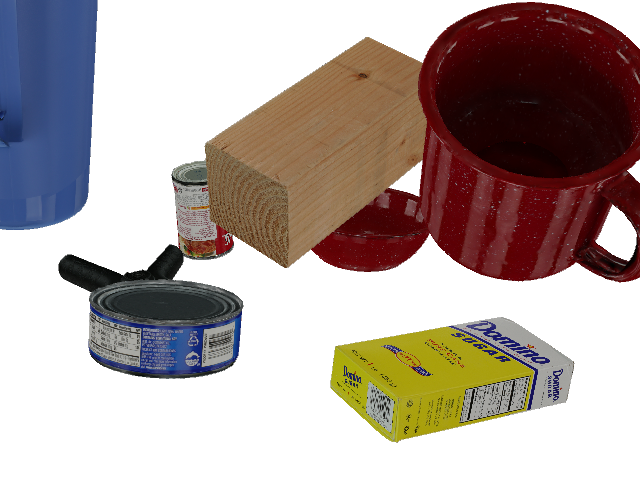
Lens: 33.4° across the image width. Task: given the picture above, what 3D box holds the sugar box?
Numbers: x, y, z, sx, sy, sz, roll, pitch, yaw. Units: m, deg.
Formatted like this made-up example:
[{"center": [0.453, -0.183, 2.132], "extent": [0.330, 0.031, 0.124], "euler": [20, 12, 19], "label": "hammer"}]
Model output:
[{"center": [0.107, 0.107, 0.859], "extent": [0.175, 0.048, 0.093], "euler": [-10, 27, -30], "label": "sugar box"}]

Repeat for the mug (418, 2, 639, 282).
[{"center": [0.092, -0.029, 0.436], "extent": [0.093, 0.117, 0.081], "euler": [-37, -26, -21], "label": "mug"}]

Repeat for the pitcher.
[{"center": [-0.231, -0.130, 0.792], "extent": [0.145, 0.243, 0.148], "euler": [26, 33, 35], "label": "pitcher"}]

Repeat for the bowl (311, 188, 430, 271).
[{"center": [0.044, -0.009, 1.120], "extent": [0.162, 0.055, 0.162], "euler": [3, 21, -1], "label": "bowl"}]

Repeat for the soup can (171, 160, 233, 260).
[{"center": [-0.142, -0.037, 1.283], "extent": [0.068, 0.102, 0.068], "euler": [-2, 27, 1], "label": "soup can"}]

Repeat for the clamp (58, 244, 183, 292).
[{"center": [-0.160, 0.044, 0.984], "extent": [0.120, 0.039, 0.172], "euler": [-16, 30, -26], "label": "clamp"}]

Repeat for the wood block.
[{"center": [0.007, -0.080, 0.913], "extent": [0.091, 0.090, 0.205], "euler": [31, 51, 27], "label": "wood block"}]

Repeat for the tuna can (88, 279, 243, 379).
[{"center": [-0.087, 0.049, 0.600], "extent": [0.086, 0.034, 0.086], "euler": [5, 12, -1], "label": "tuna can"}]
